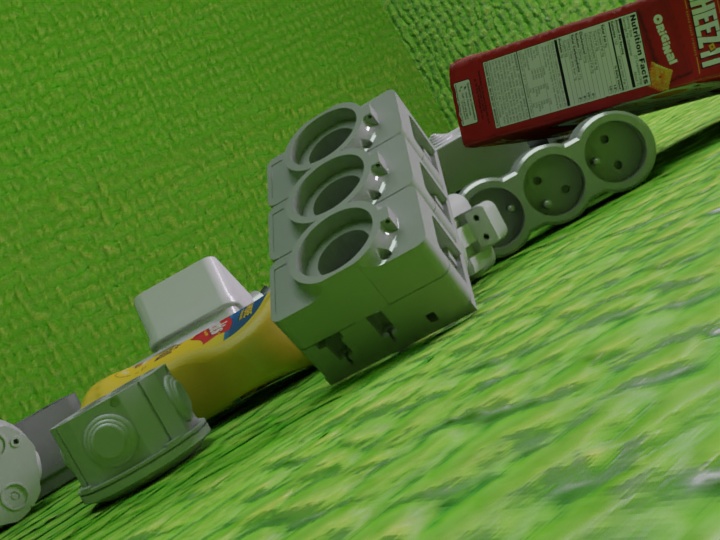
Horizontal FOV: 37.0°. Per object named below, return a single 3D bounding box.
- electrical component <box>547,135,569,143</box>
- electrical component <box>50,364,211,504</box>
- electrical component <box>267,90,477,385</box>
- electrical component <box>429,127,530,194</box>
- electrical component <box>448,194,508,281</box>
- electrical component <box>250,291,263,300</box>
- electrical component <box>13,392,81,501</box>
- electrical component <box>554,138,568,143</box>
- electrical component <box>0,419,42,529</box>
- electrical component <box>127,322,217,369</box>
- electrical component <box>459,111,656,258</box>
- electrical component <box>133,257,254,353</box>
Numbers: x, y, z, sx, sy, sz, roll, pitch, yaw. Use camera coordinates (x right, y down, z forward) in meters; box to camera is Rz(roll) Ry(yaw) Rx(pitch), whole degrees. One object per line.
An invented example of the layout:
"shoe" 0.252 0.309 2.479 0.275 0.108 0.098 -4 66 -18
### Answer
"electrical component" 0.199 -0.143 0.954 0.056 0.108 0.109 -25 5 28
"electrical component" -0.129 0.092 0.605 0.080 0.051 0.080 -29 3 1
"electrical component" -0.001 -0.025 0.588 0.089 0.061 0.150 -29 36 16
"electrical component" 0.104 -0.082 0.927 0.100 0.099 0.048 -29 16 -1
"electrical component" 0.044 -0.011 0.652 0.078 0.058 0.057 -27 1 29
"electrical component" -0.099 0.054 0.965 0.047 0.055 0.055 -34 5 -23
"electrical component" -0.254 0.144 0.860 0.078 0.057 0.113 -31 3 -24
"electrical component" 0.157 -0.079 0.885 0.062 0.043 0.043 -28 3 29
"electrical component" -0.265 0.144 0.755 0.080 0.080 0.051 -31 8 -26
"electrical component" -0.127 0.080 0.782 0.095 0.053 0.059 -30 3 -8
"electrical component" 0.125 -0.057 0.716 0.138 0.052 0.073 -29 3 5
"electrical component" -0.124 0.047 0.877 0.078 0.057 0.113 -29 -24 1
